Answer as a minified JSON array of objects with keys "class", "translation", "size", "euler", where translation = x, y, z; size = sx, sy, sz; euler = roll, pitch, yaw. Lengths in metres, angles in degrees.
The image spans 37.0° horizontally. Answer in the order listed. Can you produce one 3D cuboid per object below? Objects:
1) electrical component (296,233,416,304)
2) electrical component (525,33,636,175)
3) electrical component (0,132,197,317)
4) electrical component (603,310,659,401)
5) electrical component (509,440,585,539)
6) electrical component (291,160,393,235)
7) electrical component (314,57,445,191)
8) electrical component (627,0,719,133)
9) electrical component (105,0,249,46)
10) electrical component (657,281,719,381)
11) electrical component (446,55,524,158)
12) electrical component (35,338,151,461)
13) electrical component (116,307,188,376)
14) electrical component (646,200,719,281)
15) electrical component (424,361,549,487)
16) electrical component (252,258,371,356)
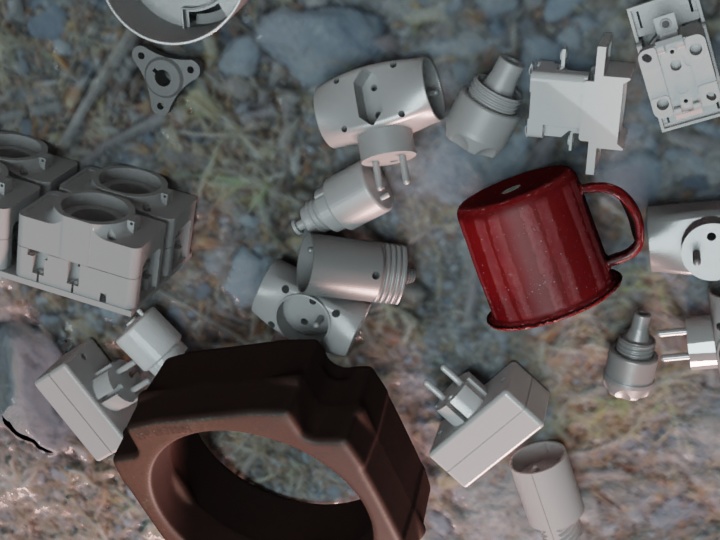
[{"class":"electrical component","translation":[0.000,0.000,0.757],"size":[0.081,0.043,0.043],"euler":[6,119,-18]},{"class":"electrical component","translation":[0.138,-0.106,0.678],"size":[0.064,0.042,0.081],"euler":[8,115,17]},{"class":"electrical component","translation":[-0.225,-0.041,0.775],"size":[0.186,0.105,0.060],"euler":[16,117,8]},{"class":"electrical component","translation":[0.189,0.057,0.741],"size":[0.035,0.035,0.061],"euler":[11,114,11]},{"class":"electrical component","translation":[0.144,0.173,0.801],"size":[0.043,0.043,0.081],"euler":[-13,109,21]},{"class":"electrical component","translation":[-0.013,-0.046,0.749],"size":[0.078,0.040,0.040],"euler":[-26,104,25]},{"class":"electrical component","translation":[0.016,-0.092,0.708],"size":[0.077,0.043,0.079],"euler":[-12,82,21]},{"class":"electrical component","translation":[0.190,-0.122,0.643],"size":[0.042,0.063,0.081],"euler":[-15,109,22]},{"class":"electrical component","translation":[-0.113,-0.200,0.694],"size":[0.099,0.064,0.099],"euler":[6,115,13]},{"class":"electrical component","translation":[0.240,0.047,0.716],"size":[0.079,0.044,0.077],"euler":[-7,111,19]},{"class":"electrical component","translation":[0.084,-0.107,0.692],"size":[0.043,0.043,0.062],"euler":[28,118,3]},{"class":"electrical component","translation":[-0.200,0.096,0.863],"size":[0.076,0.047,0.083],"euler":[-30,103,26]},{"class":"electrical component","translation":[-0.154,0.065,0.839],"size":[0.040,0.040,0.078],"euler":[-39,99,27]},{"class":"electrical component","translation":[0.220,-0.017,0.673],"size":[0.077,0.079,0.043],"euler":[-4,107,18]},{"class":"electrical component","translation":[0.081,0.100,0.784],"size":[0.076,0.047,0.083],"euler":[42,118,-5]},{"class":"electrical component","translation":[-0.042,0.042,0.794],"size":[0.077,0.044,0.079],"euler":[26,119,4]}]
